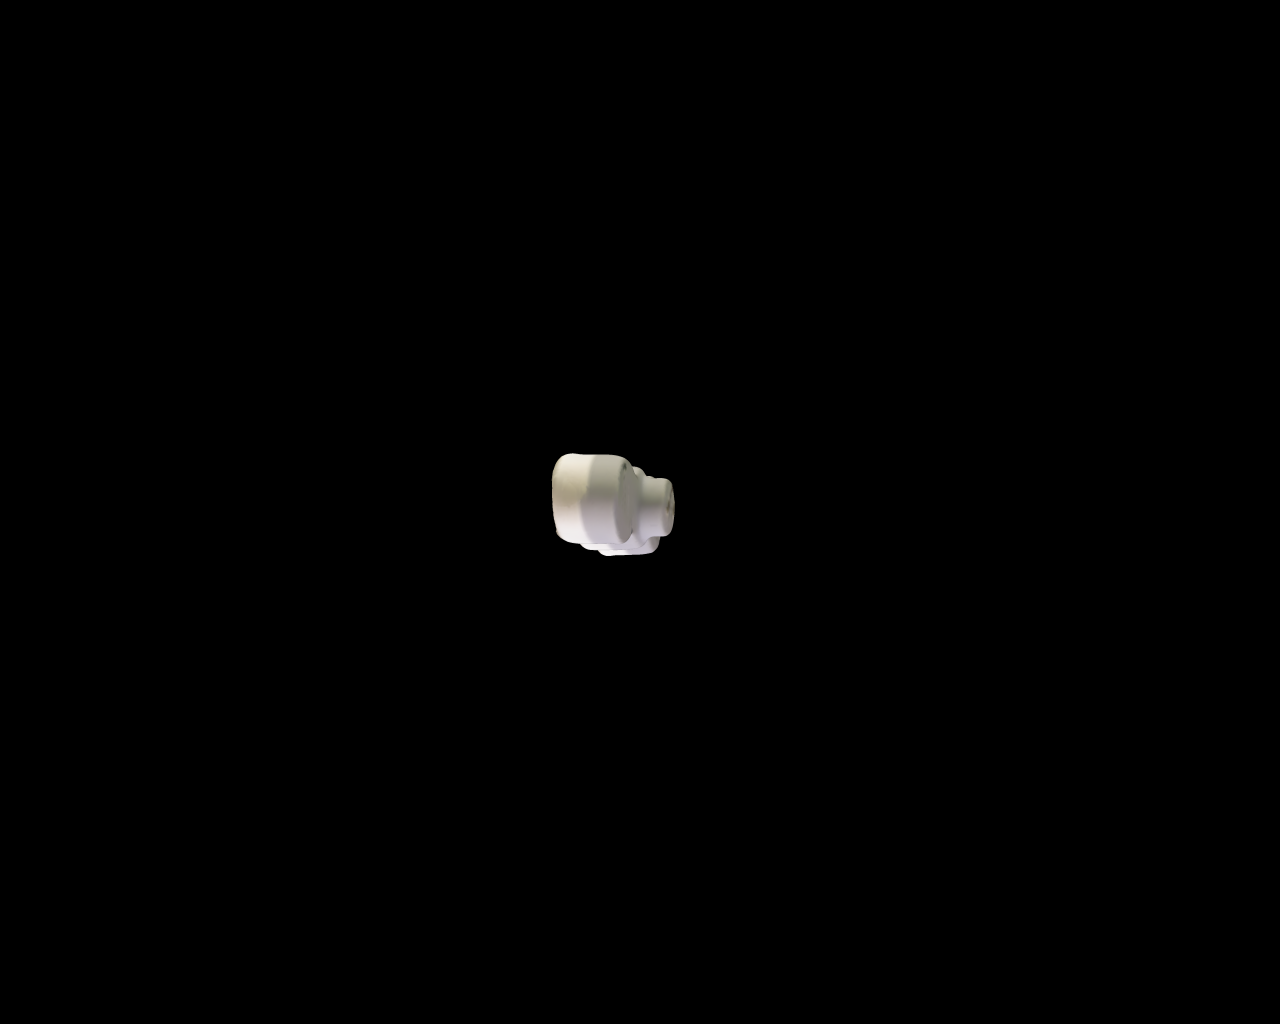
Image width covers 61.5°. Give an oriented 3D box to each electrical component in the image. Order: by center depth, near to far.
[{"bbox_3d":[0.001,-0.003,0.650,0.074,0.052,0.138,-1,-7,11],"label":"electrical component"}]
